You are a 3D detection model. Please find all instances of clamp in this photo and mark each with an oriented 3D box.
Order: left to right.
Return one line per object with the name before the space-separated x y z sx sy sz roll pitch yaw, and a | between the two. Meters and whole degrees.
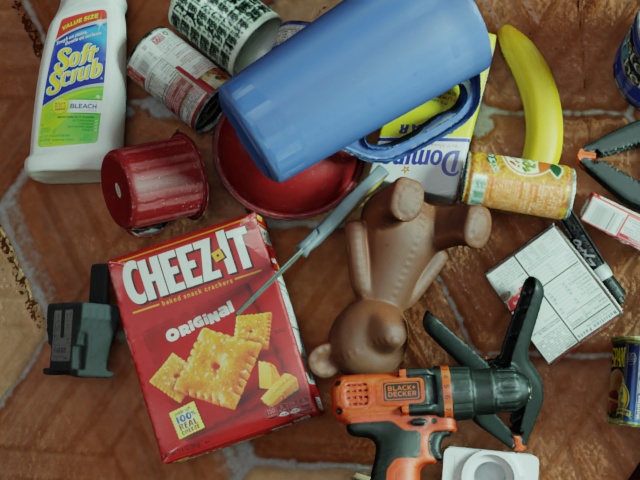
clamp | 0.161 0.125 1.023 0.120 0.039 0.171 -8 103 -4
clamp | 0.363 -0.061 1.064 0.210 0.036 0.164 1 82 9

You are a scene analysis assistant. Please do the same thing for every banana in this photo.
banana | 0.213 -0.126 1.091 0.069 0.037 0.198 3 82 6

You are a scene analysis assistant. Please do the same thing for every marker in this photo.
marker | 0.270 0.012 1.072 0.020 0.020 0.121 -31 79 1

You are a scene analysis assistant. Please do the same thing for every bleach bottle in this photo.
bleach bottle | -0.259 -0.189 1.144 0.102 0.068 0.251 -2 79 5

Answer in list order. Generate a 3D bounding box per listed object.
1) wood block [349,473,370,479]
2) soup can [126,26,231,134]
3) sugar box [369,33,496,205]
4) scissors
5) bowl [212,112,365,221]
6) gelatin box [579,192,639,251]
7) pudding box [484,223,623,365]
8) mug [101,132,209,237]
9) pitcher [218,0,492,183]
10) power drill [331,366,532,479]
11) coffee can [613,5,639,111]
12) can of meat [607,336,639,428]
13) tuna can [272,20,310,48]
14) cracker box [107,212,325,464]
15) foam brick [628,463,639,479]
wood block | 0.116 0.297 1.009 0.206 0.091 0.090 16 83 9
soup can | -0.146 -0.169 1.124 0.102 0.068 0.068 39 87 11
sugar box | 0.116 -0.133 1.099 0.093 0.048 0.176 13 82 8
scissors | -0.007 0.001 1.059 0.202 0.096 0.016 -45 87 2
bowl | -0.030 -0.104 1.089 0.162 0.055 0.162 1 72 -3
gelatin box | 0.299 -0.014 1.044 0.089 0.073 0.030 28 101 9
pudding box | 0.229 0.053 1.054 0.090 0.039 0.113 -37 82 11
mug | -0.173 -0.049 1.090 0.081 0.117 0.093 -14 51 -31
pitcher | 0.035 -0.150 1.012 0.242 0.145 0.149 -33 73 -6
power drill | 0.104 0.205 0.958 0.184 0.057 0.187 -4 67 6
coffee can | 0.347 -0.187 1.032 0.103 0.140 0.103 -1 81 6
can of meat | 0.306 0.136 1.008 0.057 0.102 0.084 6 84 6
tuna can | -0.007 -0.194 1.103 0.086 0.086 0.034 16 81 9
cracker box | -0.105 0.099 1.076 0.164 0.072 0.214 -18 79 3
foam brick | 0.338 0.216 1.016 0.051 0.053 0.078 34 88 10
